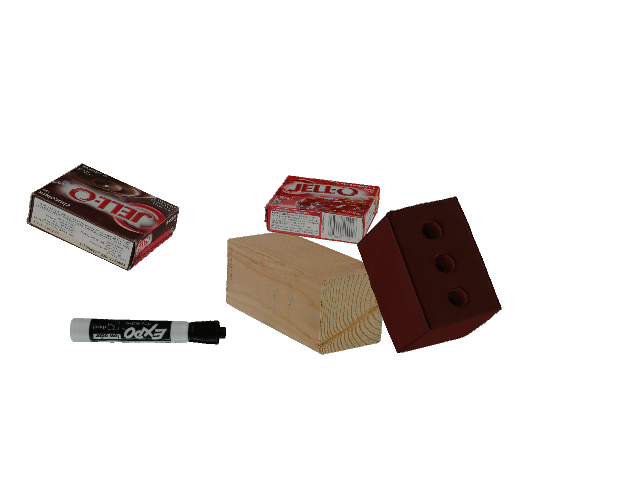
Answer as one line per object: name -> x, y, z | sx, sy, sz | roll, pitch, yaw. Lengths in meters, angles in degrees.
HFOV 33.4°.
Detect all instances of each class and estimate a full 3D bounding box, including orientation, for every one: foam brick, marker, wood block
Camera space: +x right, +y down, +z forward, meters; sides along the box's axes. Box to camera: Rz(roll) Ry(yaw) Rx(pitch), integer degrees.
foam brick -> 0.065, 0.022, 0.656 | 0.052, 0.078, 0.051 | -13, -16, -27
marker -> -0.134, 0.071, 0.834 | 0.121, 0.020, 0.020 | 1, 0, 3
wood block -> -0.023, 0.058, 1.282 | 0.090, 0.090, 0.206 | -8, 18, -35

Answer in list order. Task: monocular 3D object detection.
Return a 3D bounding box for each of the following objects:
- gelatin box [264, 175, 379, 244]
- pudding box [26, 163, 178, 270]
gelatin box -> 0.003, -0.029, 0.951 | 0.089, 0.030, 0.073 | 8, 25, 12
pudding box -> -0.203, -0.023, 1.002 | 0.113, 0.039, 0.090 | 22, 27, 10
